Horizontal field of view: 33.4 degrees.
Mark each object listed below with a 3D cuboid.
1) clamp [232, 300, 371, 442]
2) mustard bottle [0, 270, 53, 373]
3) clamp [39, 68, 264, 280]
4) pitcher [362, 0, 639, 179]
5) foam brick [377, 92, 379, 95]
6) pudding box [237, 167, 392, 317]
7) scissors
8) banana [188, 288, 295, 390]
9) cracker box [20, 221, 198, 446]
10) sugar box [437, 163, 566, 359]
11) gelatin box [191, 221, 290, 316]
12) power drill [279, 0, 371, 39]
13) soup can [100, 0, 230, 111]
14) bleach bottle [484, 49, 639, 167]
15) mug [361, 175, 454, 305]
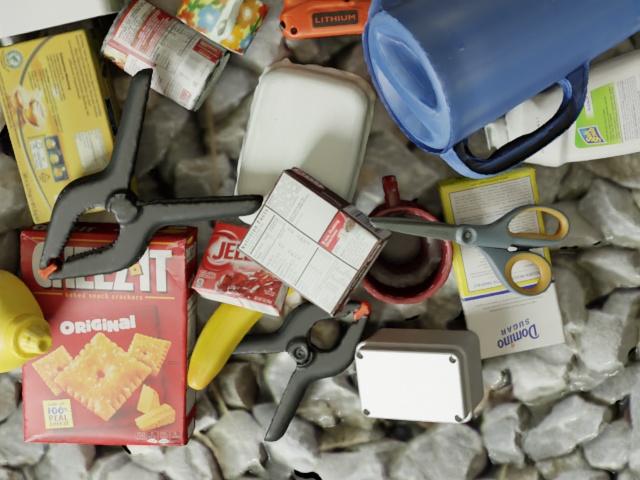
[{"bbox_3d":[-0.017,0.122,1.065,0.171,0.039,0.120,-26,96,10],"label":"clamp"},{"bbox_3d":[-0.313,0.073,1.006,0.192,0.058,0.096,15,104,40],"label":"mustard bottle"},{"bbox_3d":[-0.180,-0.044,0.974,0.210,0.036,0.164,-33,101,5],"label":"clamp"},{"bbox_3d":[0.173,-0.174,0.926,0.242,0.145,0.149,-28,139,-14],"label":"pitcher"},{"bbox_3d":[0.098,-0.132,1.005,0.078,0.051,0.053,44,100,-6],"label":"foam brick"},{"bbox_3d":[-0.006,0.001,0.968,0.113,0.039,0.090,36,108,12],"label":"pudding box"},{"bbox_3d":[0.140,0.013,0.973,0.201,0.016,0.096,-8,101,-19],"label":"scissors"},{"bbox_3d":[-0.058,0.065,1.041,0.198,0.070,0.037,-36,134,-1],"label":"banana"},{"bbox_3d":[-0.206,0.093,1.051,0.164,0.072,0.214,2,100,2],"label":"cracker box"},{"bbox_3d":[0.176,0.021,1.035,0.093,0.048,0.176,-11,104,4],"label":"sugar box"},{"bbox_3d":[-0.070,0.026,1.024,0.089,0.030,0.073,12,69,19],"label":"gelatin box"},{"bbox_3d":[0.023,-0.283,0.977,0.184,0.057,0.188,-5,98,7],"label":"power drill"},{"bbox_3d":[-0.144,-0.174,0.998,0.102,0.068,0.068,31,101,-4],"label":"soup can"},{"bbox_3d":[0.277,-0.131,0.993,0.251,0.068,0.102,-11,100,7],"label":"bleach bottle"},{"bbox_3d":[0.075,-0.004,1.015,0.093,0.081,0.117,-13,100,5],"label":"mug"}]
